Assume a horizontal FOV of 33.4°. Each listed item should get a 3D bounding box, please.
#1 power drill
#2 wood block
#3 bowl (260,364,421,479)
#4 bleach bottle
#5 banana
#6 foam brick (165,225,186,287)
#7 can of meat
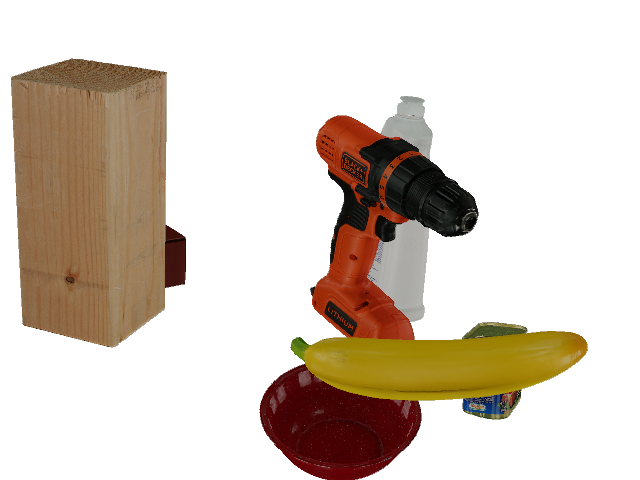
[{"bbox_3d":[0.057,0.004,0.922,0.057,0.188,0.185,-13,35,-33],"label":"power drill"},{"bbox_3d":[-0.183,-0.032,0.857,0.091,0.206,0.090,11,23,18],"label":"wood block"},{"bbox_3d":[0.020,0.190,1.076,0.162,0.055,0.162,0,33,0],"label":"bowl"},{"bbox_3d":[0.092,-0.038,1.231,0.068,0.251,0.103,-2,22,-24],"label":"bleach bottle"},{"bbox_3d":[0.075,0.076,0.687,0.198,0.037,0.069,1,26,6],"label":"banana"},{"bbox_3d":[-0.182,0.019,1.086,0.078,0.051,0.053,-10,21,-28],"label":"foam brick"},{"bbox_3d":[0.191,0.143,1.177,0.057,0.084,0.102,5,10,22],"label":"can of meat"}]
